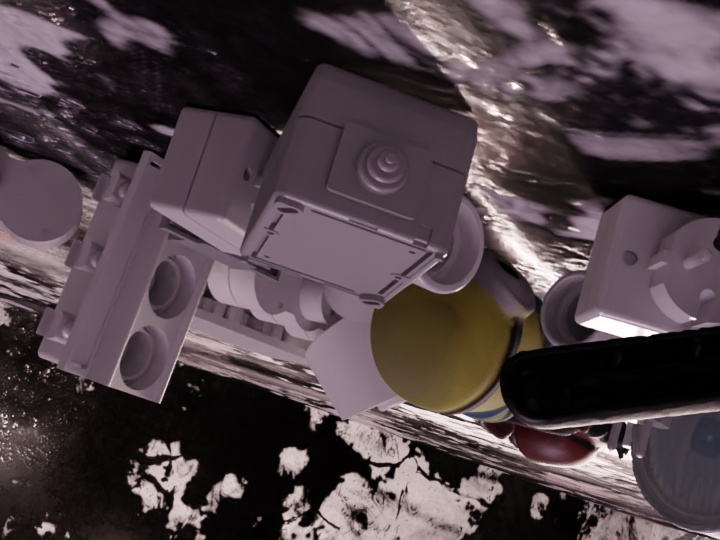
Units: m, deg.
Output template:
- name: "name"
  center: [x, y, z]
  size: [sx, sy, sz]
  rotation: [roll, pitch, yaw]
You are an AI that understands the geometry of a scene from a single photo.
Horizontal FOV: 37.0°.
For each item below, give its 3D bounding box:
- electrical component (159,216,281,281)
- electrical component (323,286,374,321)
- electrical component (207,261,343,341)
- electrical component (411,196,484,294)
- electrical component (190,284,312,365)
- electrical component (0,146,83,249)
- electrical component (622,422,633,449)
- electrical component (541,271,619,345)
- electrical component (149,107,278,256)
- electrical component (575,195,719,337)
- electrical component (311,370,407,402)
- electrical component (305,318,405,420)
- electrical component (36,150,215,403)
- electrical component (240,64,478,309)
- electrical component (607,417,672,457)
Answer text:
- name: "electrical component"
  center: [-0.057, -0.026, 0.553]
  size: [0.064, 0.042, 0.081]
  rotation: [2, 163, 44]
- name: "electrical component"
  center: [0.000, 0.000, 0.600]
  size: [0.044, 0.044, 0.065]
  rotation: [16, 165, 6]
- name: "electrical component"
  center: [-0.029, 0.014, 0.682]
  size: [0.074, 0.052, 0.138]
  rotation: [11, 169, 31]
- name: "electrical component"
  center: [0.021, -0.013, 0.481]
  size: [0.045, 0.045, 0.055]
  rotation: [25, 167, -37]
- name: "electrical component"
  center: [-0.091, 0.015, 0.767]
  size: [0.150, 0.061, 0.089]
  rotation: [25, 167, -37]
- name: "electrical component"
  center: [-0.238, -0.057, 0.656]
  size: [0.138, 0.052, 0.074]
  rotation: [19, 169, -12]
- name: "electrical component"
  center: [0.179, 0.082, 0.669]
  size: [0.043, 0.062, 0.043]
  rotation: [17, 170, 3]
- name: "electrical component"
  center: [0.120, 0.025, 0.537]
  size: [0.046, 0.040, 0.040]
  rotation: [20, 170, -42]
- name: "electrical component"
  center: [-0.038, -0.033, 0.470]
  size: [0.077, 0.047, 0.066]
  rotation: [12, 168, 26]
- name: "electrical component"
  center: [0.123, 0.003, 0.392]
  size: [0.066, 0.047, 0.076]
  rotation: [16, 172, 1]
- name: "electrical component"
  center: [0.026, 0.073, 0.888]
  size: [0.113, 0.057, 0.078]
  rotation: [6, 165, 47]
- name: "electrical component"
  center: [0.018, 0.055, 0.699]
  size: [0.099, 0.064, 0.099]
  rotation: [-25, 175, -2]
- name: "electrical component"
  center: [-0.124, 0.003, 0.593]
  size: [0.063, 0.121, 0.079]
  rotation: [14, 169, 33]
- name: "electrical component"
  center: [0.000, -0.033, 0.389]
  size: [0.062, 0.061, 0.096]
  rotation: [19, 162, -10]
- name: "electrical component"
  center: [0.150, 0.061, 0.571]
  size: [0.047, 0.075, 0.083]
  rotation: [25, 167, -36]
